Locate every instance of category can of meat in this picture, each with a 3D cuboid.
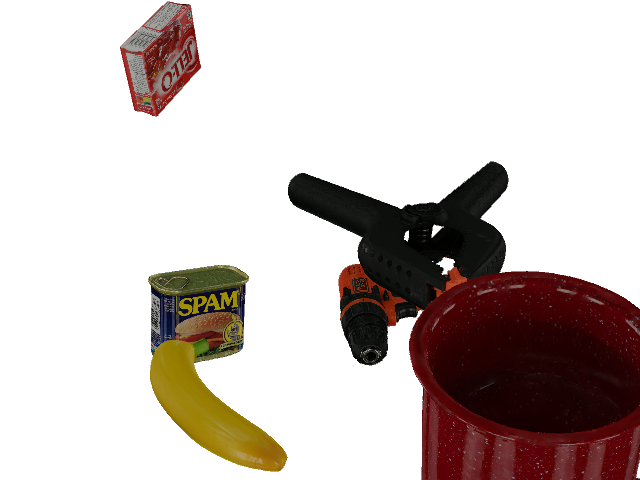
[{"bbox_3d":[-0.127,0.078,1.110,0.101,0.084,0.058,-8,20,-32],"label":"can of meat"}]

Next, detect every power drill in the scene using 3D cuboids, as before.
[{"bbox_3d":[0.115,0.077,1.203,0.187,0.057,0.184,-3,27,-2],"label":"power drill"}]

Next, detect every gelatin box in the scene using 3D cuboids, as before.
[{"bbox_3d":[-0.150,-0.174,1.018,0.030,0.073,0.089,16,47,20],"label":"gelatin box"}]

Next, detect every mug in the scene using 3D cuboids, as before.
[{"bbox_3d":[0.092,0.072,0.403,0.117,0.081,0.093,5,36,11],"label":"mug"}]

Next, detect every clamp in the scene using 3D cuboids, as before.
[{"bbox_3d":[0.058,-0.007,0.718,0.164,0.036,0.210,-2,25,1],"label":"clamp"}]

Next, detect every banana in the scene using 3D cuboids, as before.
[{"bbox_3d":[-0.092,0.123,0.844,0.069,0.037,0.198,-9,28,-22],"label":"banana"}]
